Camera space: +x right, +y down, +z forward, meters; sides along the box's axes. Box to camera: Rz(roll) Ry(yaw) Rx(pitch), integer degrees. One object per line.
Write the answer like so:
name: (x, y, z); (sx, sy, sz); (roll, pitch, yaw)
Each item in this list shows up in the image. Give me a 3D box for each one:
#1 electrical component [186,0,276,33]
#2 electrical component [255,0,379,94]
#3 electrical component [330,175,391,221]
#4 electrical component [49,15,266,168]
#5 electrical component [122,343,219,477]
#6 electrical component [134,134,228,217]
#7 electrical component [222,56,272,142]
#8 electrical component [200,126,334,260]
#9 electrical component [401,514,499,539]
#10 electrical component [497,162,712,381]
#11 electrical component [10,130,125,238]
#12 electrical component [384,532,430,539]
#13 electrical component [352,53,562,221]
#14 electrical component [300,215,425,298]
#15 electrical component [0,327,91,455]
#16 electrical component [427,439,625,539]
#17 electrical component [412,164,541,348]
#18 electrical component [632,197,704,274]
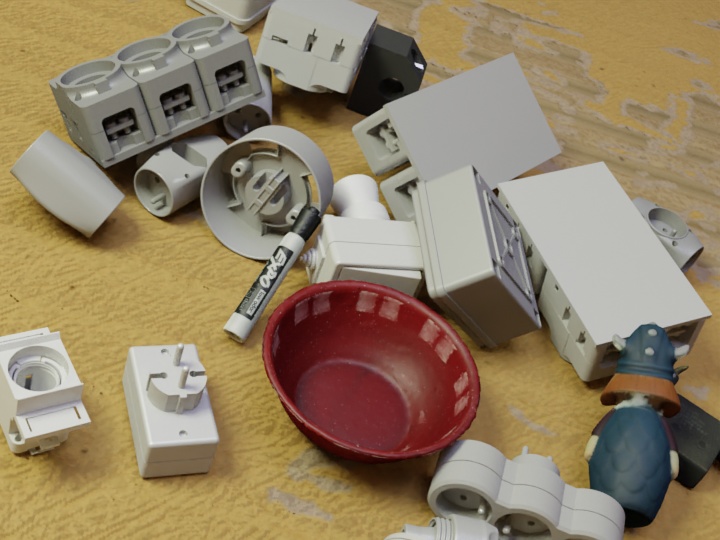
electrical component: (-0.122, -0.304, 1.122); (0.078, 0.057, 0.113); (30, 43, 9)
electrical component: (-0.040, -0.222, 1.036); (0.089, 0.061, 0.150); (20, 23, -2)
electrical component: (0.001, -0.047, 0.919); (0.045, 0.045, 0.055); (1, 47, -22)
electrical component: (-0.169, -0.154, 0.891); (0.150, 0.061, 0.089); (-28, 35, -21)
electrical component: (-0.123, 0.081, 0.713); (0.047, 0.075, 0.083); (-1, 47, -24)
electrical component: (-0.159, -0.089, 0.896); (0.079, 0.043, 0.077); (35, 44, 17)
electrical component: (-0.120, -0.161, 0.987); (0.079, 0.043, 0.077); (9, 43, -14)
electrical component: (-0.073, -0.065, 0.871); (0.099, 0.099, 0.064); (28, 36, 6)
electrical component: (0.058, 0.182, 0.709); (0.062, 0.043, 0.043); (14, 43, -7)
electrical component: (0.200, 0.000, 0.926); (0.105, 0.060, 0.186); (-13, 51, -15)
electrical component: (-0.225, -0.070, 0.842); (0.077, 0.043, 0.079); (42, 8, -13)
electrical component: (0.034, 0.204, 0.651); (0.080, 0.080, 0.051); (35, 49, 14)
electrical component: (0.089, -0.117, 0.982); (0.186, 0.060, 0.105); (-29, 93, -41)
electrical component: (0.000, 0.000, 0.858); (0.096, 0.061, 0.061); (3, 45, -20)
electrical component: (-0.208, 0.080, 0.687); (0.042, 0.063, 0.081); (-11, 52, -33)
electrical component: (0.120, 0.155, 0.756); (0.138, 0.052, 0.073); (23, 42, 0)
electrical component: (0.094, -0.009, 0.860); (0.109, 0.056, 0.108); (43, 32, -50)
electrical component: (0.269, -0.023, 1.007); (0.077, 0.044, 0.079); (43, 47, 21)
